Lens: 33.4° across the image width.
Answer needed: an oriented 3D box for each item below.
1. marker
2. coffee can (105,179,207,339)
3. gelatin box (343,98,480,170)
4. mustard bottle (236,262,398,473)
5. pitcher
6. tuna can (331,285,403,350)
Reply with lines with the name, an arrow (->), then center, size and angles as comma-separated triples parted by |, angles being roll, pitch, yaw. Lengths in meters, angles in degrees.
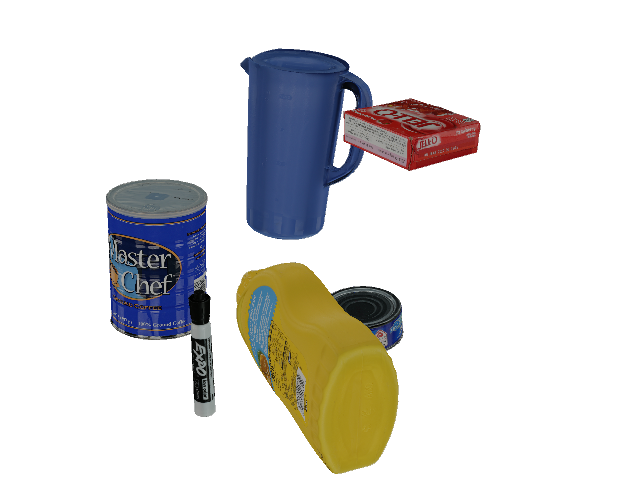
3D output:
marker -> -0.103, 0.098, 0.929 | 0.020, 0.121, 0.020 | 0, 25, 0
coffee can -> -0.169, 0.018, 1.111 | 0.103, 0.140, 0.103 | 2, 22, -1
gelatin box -> 0.073, -0.088, 0.866 | 0.073, 0.030, 0.089 | -15, 27, -32
mustard bottle -> -0.014, 0.070, 0.743 | 0.058, 0.096, 0.192 | -12, 29, -22
pitcher -> -0.029, -0.127, 1.427 | 0.144, 0.243, 0.149 | -4, 24, -22
tuna can -> 0.042, 0.081, 1.093 | 0.086, 0.034, 0.086 | -3, 27, 1
